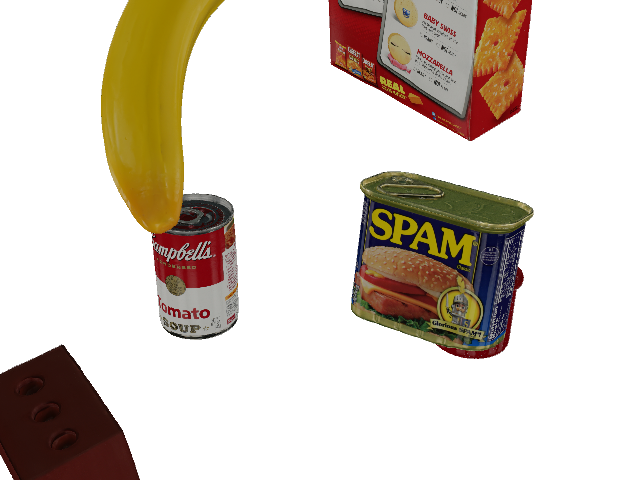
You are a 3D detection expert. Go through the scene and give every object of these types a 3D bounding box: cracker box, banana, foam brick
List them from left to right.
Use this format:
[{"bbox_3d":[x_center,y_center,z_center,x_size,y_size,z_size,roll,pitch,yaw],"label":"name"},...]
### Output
[{"bbox_3d":[-0.132,0.102,0.537,0.053,0.051,0.078,-26,42,-23],"label":"foam brick"},{"bbox_3d":[-0.064,-0.094,0.506,0.070,0.197,0.037,17,-30,10],"label":"banana"},{"bbox_3d":[0.083,-0.207,0.819,0.072,0.214,0.164,-31,48,-29],"label":"cracker box"}]

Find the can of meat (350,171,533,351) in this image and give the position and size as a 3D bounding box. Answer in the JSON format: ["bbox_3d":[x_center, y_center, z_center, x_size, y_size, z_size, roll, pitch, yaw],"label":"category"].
[{"bbox_3d":[0.070,0.012,0.648,0.102,0.084,0.057,18,23,28],"label":"can of meat"}]

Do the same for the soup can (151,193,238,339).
[{"bbox_3d":[-0.103,0.021,0.876,0.068,0.102,0.068,0,29,0],"label":"soup can"}]

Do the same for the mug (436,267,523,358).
[{"bbox_3d":[0.153,0.061,1.098,0.093,0.081,0.117,-3,28,-10],"label":"mug"}]
